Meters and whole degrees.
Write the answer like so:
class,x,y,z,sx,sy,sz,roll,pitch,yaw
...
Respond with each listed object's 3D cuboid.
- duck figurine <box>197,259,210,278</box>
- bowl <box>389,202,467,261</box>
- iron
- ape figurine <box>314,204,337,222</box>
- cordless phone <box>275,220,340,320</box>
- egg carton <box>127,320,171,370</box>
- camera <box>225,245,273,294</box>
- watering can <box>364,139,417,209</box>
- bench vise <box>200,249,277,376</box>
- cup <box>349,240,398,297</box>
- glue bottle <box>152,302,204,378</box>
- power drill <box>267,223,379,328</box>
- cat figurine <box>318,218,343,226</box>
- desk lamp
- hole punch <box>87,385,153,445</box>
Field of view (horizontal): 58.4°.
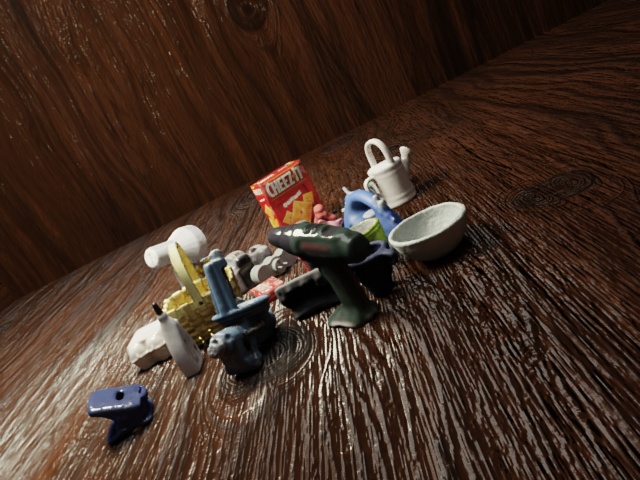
class,x,y,z,sx,sy,sz,roll,pitch,yaw
duck figurine,-0.336,0.091,1.756,0.077,0.086,0.105,-10,24,47
bowl,0.227,-0.006,1.156,0.167,0.075,0.167,-25,16,8
iron,0.130,-0.061,1.363,0.119,0.141,0.257,-32,17,-15
ape figurine,0.009,-0.059,1.642,0.077,0.092,0.076,-23,17,17
cordless phone,-0.040,0.057,1.196,0.147,0.185,0.094,-26,16,6
egg carton,-0.409,0.252,1.408,0.107,0.069,0.150,-27,16,2
camera,-0.214,0.071,1.592,0.143,0.101,0.136,-37,19,-29
watering can,0.188,-0.196,1.589,0.100,0.194,0.173,-12,22,43
bench vise,-0.164,0.133,1.104,0.121,0.220,0.207,-26,16,6
cup,0.116,0.059,1.102,0.117,0.095,0.092,-9,25,49
glue bottle,-0.304,0.202,1.203,0.037,0.173,0.078,-26,16,5
power drill,0.015,0.058,1.062,0.228,0.209,0.076,-9,25,48
cat figurine,0.013,0.005,1.394,0.128,0.118,0.067,-27,16,2
desk lamp,-0.392,0.086,1.631,0.117,0.214,0.203,-16,20,35
hole punch,-0.387,0.322,1.117,0.101,0.091,0.108,-31,16,-9
